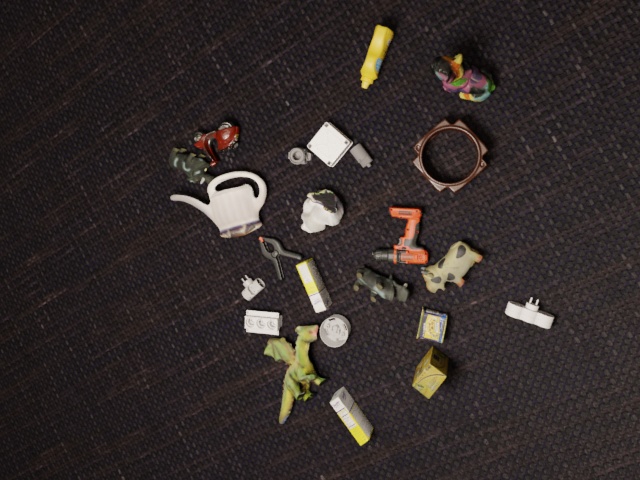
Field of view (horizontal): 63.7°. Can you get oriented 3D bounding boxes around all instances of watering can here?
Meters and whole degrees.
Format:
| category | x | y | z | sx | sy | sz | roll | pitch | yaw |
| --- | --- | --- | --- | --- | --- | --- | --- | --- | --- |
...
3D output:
| category | x | y | z | sx | sy | sz | roll | pitch | yaw |
| --- | --- | --- | --- | --- | --- | --- | --- | --- | --- |
| watering can | -0.342 | -0.112 | 1.812 | 0.347 | 0.104 | 0.224 | -15 | 92 | 10 |

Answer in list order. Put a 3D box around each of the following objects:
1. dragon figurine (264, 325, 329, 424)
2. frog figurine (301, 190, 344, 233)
| category | x | y | z | sx | sy | sz | roll | pitch | yaw |
| --- | --- | --- | --- | --- | --- | --- | --- | --- | --- |
| dragon figurine | -0.109 | 0.453 | 1.821 | 0.246 | 0.122 | 0.403 | 50 | 120 | 24 |
| frog figurine | 0.005 | -0.088 | 1.742 | 0.137 | 0.125 | 0.155 | 23 | 138 | 4 |
